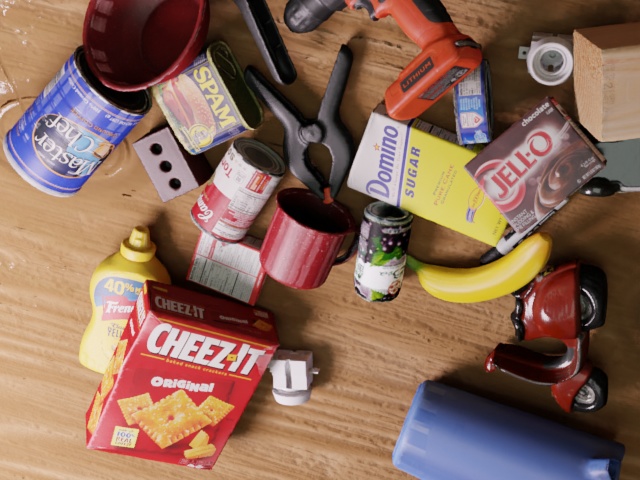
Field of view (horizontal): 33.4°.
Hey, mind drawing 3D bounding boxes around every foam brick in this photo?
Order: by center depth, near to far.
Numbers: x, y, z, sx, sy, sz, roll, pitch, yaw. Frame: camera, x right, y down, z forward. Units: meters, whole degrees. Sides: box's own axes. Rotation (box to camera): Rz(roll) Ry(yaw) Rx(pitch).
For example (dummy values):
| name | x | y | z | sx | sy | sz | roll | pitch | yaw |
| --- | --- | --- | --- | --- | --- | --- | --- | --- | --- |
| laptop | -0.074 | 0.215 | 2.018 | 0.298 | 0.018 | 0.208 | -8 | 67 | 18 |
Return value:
| name | x | y | z | sx | sy | sz | roll | pitch | yaw |
| --- | --- | --- | --- | --- | --- | --- | --- | --- | --- |
| foam brick | -0.165 | -0.090 | 1.199 | 0.053 | 0.051 | 0.078 | -22 | 105 | 21 |

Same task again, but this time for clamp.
| name | x | y | z | sx | sy | sz | roll | pitch | yaw |
| --- | --- | --- | --- | --- | --- | --- | --- | --- | --- |
| clamp | -0.073 | -0.277 | 1.073 | 0.210 | 0.036 | 0.165 | 48 | 143 | 10 |
| clamp | 0.001 | -0.127 | 1.152 | 0.120 | 0.039 | 0.171 | -17 | 107 | 23 |

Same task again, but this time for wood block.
| name | x | y | z | sx | sy | sz | roll | pitch | yaw |
| --- | --- | --- | --- | --- | --- | --- | --- | --- | --- |
| wood block | 0.350 | -0.156 | 0.995 | 0.206 | 0.091 | 0.090 | -7 | 112 | -1 |

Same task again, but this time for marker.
| name | x | y | z | sx | sy | sz | roll | pitch | yaw |
| --- | --- | --- | --- | --- | --- | --- | --- | --- | --- |
| marker | 0.219 | -0.010 | 1.156 | 0.020 | 0.020 | 0.121 | 42 | 115 | -6 |

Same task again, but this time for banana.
| name | x | y | z | sx | sy | sz | roll | pitch | yaw |
| --- | --- | --- | --- | --- | --- | --- | --- | --- | --- |
| banana | 0.175 | 0.035 | 1.143 | 0.198 | 0.037 | 0.069 | -12 | 130 | 44 |

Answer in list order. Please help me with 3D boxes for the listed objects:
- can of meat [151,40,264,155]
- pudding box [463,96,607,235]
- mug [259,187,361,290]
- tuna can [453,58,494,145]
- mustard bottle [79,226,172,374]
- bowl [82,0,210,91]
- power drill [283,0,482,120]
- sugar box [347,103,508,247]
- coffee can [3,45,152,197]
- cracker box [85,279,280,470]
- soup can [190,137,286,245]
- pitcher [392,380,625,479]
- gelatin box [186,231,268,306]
| name | x | y | z | sx | sy | sz | roll | pitch | yaw |
| --- | --- | --- | --- | --- | --- | --- | --- | --- | --- |
| can of meat | -0.123 | -0.153 | 1.162 | 0.084 | 0.057 | 0.102 | -22 | 104 | 24 |
| pudding box | 0.214 | -0.075 | 1.065 | 0.114 | 0.039 | 0.090 | -41 | 85 | 20 |
| mug | -0.008 | 0.001 | 1.185 | 0.117 | 0.093 | 0.082 | 5 | 123 | -31 |
| tuna can | 0.156 | -0.140 | 1.081 | 0.034 | 0.086 | 0.086 | -3 | 111 | 13 |
| mustard bottle | -0.228 | 0.071 | 1.277 | 0.096 | 0.058 | 0.192 | 13 | 114 | -2 |
| bowl | -0.171 | -0.226 | 1.120 | 0.162 | 0.055 | 0.162 | -7 | 75 | 29 |
| power drill | 0.060 | -0.215 | 1.054 | 0.185 | 0.057 | 0.188 | -39 | 73 | 33 |
| sugar box | 0.125 | -0.070 | 1.140 | 0.176 | 0.048 | 0.093 | 21 | 115 | 4 |
| coffee can | -0.268 | -0.130 | 1.180 | 0.103 | 0.102 | 0.140 | 44 | 114 | -6 |
| cracker box | -0.165 | 0.167 | 1.261 | 0.164 | 0.072 | 0.214 | 16 | 118 | -23 |
| soup can | -0.091 | -0.055 | 1.186 | 0.068 | 0.068 | 0.102 | 34 | 115 | -2 |
| pitcher | 0.209 | 0.257 | 1.217 | 0.243 | 0.145 | 0.149 | 21 | 103 | 9 |
| gelatin box | -0.104 | 0.026 | 1.244 | 0.089 | 0.030 | 0.073 | 22 | 116 | 3 |
